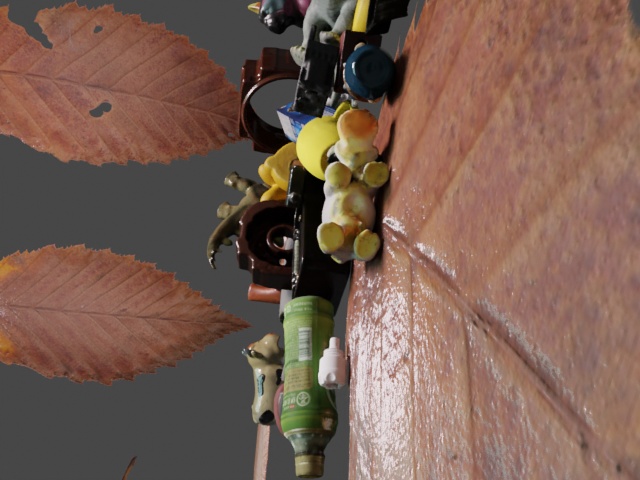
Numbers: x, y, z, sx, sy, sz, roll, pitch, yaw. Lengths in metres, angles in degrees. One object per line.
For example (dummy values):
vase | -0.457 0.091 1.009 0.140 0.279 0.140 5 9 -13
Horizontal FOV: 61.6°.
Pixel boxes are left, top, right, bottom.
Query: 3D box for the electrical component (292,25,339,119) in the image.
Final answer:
electrical component | -0.004 -0.241 0.755 0.074 0.048 0.119 116 167 -64

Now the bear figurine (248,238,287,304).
bear figurine | -0.091 0.054 1.298 0.120 0.132 0.195 -14 -72 -65

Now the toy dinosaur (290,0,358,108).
toy dinosaur | 0.032 -0.387 0.805 0.192 0.131 0.404 -48 -21 -19

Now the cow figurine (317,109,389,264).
cow figurine | 0.037 -0.058 0.611 0.098 0.068 0.167 103 174 -82

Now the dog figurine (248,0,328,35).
dog figurine | -0.043 -0.524 1.162 0.108 0.219 0.191 129 148 -71

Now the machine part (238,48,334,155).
machine part | -0.059 -0.263 1.058 0.201 0.201 0.087 106 167 -48

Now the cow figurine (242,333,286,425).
cow figurine | -0.109 0.301 1.167 0.085 0.127 0.195 128 147 -71

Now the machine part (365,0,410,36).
machine part | 0.077 -0.283 0.640 0.139 0.039 0.084 -94 18 -66

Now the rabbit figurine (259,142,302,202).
rabbit figurine | -0.037 -0.105 1.032 0.173 0.162 0.122 56 -154 -73

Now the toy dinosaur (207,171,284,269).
toy dinosaur | -0.114 -0.067 1.133 0.471 0.199 0.104 -39 -35 -47

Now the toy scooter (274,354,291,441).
toy scooter | -0.027 0.210 0.801 0.135 0.075 0.184 111 168 -61

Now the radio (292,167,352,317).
radio | -0.002 -0.002 0.823 0.230 0.073 0.131 -88 9 -46

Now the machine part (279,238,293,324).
machine part | -0.031 0.072 0.977 0.079 0.079 0.243 105 170 -49

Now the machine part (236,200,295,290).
machine part | -0.062 0.008 0.940 0.056 0.179 0.179 100 174 -50

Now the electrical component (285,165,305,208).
electrical component | -0.037 -0.081 0.809 0.094 0.021 0.063 -122 41 -80

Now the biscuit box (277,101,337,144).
biscuit box | -0.011 -0.191 0.905 0.203 0.063 0.059 46 159 60

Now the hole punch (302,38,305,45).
hole punch | 0.004 -0.383 1.175 0.142 0.092 0.115 -171 85 -80

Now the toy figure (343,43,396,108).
toy figure | 0.055 -0.193 0.642 0.154 0.058 0.064 -94 17 -79
